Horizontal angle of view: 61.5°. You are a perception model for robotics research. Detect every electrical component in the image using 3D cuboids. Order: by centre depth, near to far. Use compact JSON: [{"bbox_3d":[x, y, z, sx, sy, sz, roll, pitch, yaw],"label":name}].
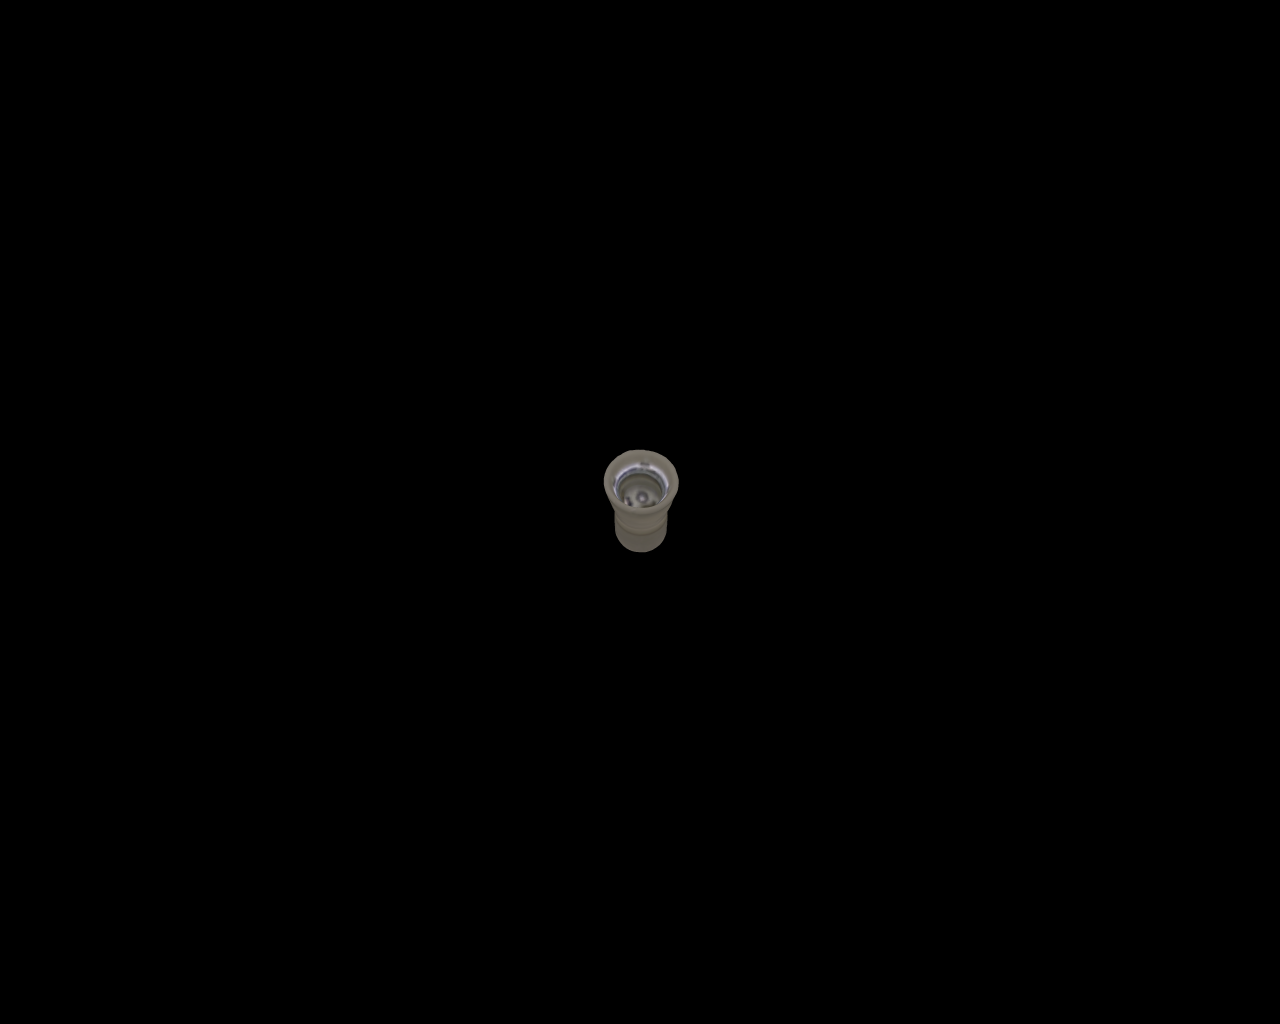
[{"bbox_3d":[0.001,-0.003,0.650,0.044,0.044,0.065,0,-31,0],"label":"electrical component"}]
